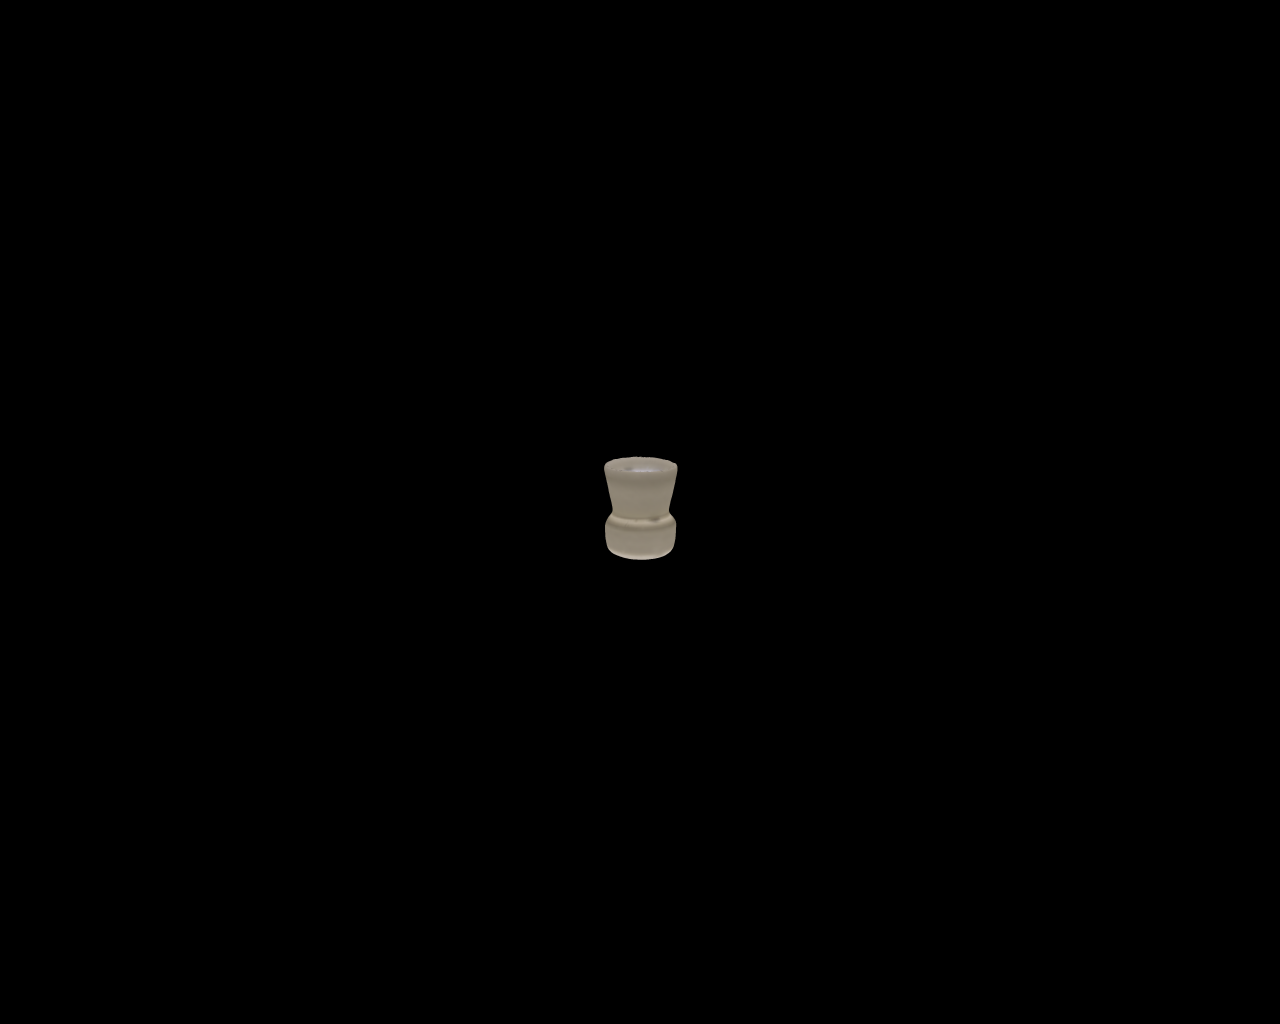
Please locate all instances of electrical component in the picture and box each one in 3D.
[{"bbox_3d":[0.001,-0.003,0.650,0.045,0.055,0.045,0,15,0],"label":"electrical component"}]
